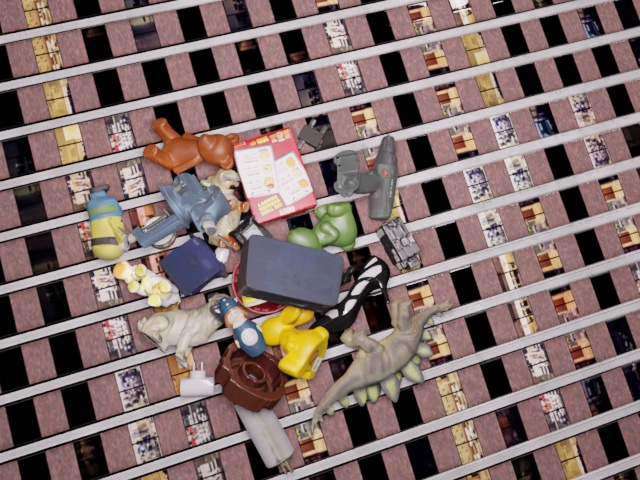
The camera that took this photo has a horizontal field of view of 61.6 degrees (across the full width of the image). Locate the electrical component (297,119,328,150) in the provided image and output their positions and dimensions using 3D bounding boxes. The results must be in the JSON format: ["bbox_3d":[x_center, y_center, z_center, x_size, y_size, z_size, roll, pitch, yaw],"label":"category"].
[{"bbox_3d":[-0.022,-0.270,1.417,0.063,0.021,0.094,30,79,-2],"label":"electrical component"}]

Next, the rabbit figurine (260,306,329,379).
[{"bbox_3d":[-0.074,0.230,1.278,0.173,0.121,0.162,22,91,31],"label":"rabbit figurine"}]

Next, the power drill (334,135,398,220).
[{"bbox_3d":[0.122,-0.170,1.351,0.086,0.207,0.232,-1,85,34],"label":"power drill"}]

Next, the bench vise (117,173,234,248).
[{"bbox_3d":[-0.329,-0.050,1.233,0.241,0.128,0.224,-33,59,-6],"label":"bench vise"}]

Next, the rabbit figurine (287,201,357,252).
[{"bbox_3d":[-0.003,-0.004,1.334,0.170,0.121,0.159,-23,107,-24],"label":"rabbit figurine"}]

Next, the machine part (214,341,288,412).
[{"bbox_3d":[-0.158,0.315,1.241,0.179,0.179,0.056,32,111,-1],"label":"machine part"}]

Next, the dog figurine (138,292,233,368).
[{"bbox_3d":[-0.315,0.183,1.285,0.172,0.121,0.190,38,65,-4],"label":"dog figurine"}]

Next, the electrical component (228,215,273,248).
[{"bbox_3d":[-0.152,0.003,1.289,0.119,0.048,0.075,48,70,-23],"label":"electrical component"}]

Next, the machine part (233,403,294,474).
[{"bbox_3d":[-0.133,0.441,1.267,0.079,0.079,0.243,-30,86,-10],"label":"machine part"}]

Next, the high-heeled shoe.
[{"bbox_3d":[0.066,0.135,1.351,0.249,0.086,0.145,-23,55,5],"label":"high-heeled shoe"}]

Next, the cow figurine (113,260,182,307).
[{"bbox_3d":[-0.410,0.102,1.285,0.168,0.098,0.068,28,85,20],"label":"cow figurine"}]

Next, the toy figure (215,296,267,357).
[{"bbox_3d":[-0.181,0.197,1.243,0.064,0.058,0.154,-39,98,-43],"label":"toy figure"}]

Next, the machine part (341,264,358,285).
[{"bbox_3d":[0.040,0.114,1.312,0.039,0.084,0.139,43,99,2],"label":"machine part"}]

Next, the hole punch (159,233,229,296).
[{"bbox_3d":[-0.306,0.063,1.284,0.116,0.092,0.142,-41,84,5],"label":"hole punch"}]

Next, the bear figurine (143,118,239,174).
[{"bbox_3d":[-0.304,-0.224,1.296,0.196,0.131,0.120,-2,64,27],"label":"bear figurine"}]

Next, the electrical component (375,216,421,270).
[{"bbox_3d":[0.200,0.013,1.353,0.058,0.115,0.134,-29,86,-6],"label":"electrical component"}]

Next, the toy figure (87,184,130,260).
[{"bbox_3d":[-0.516,-0.040,1.294,0.089,0.082,0.180,-18,89,2],"label":"toy figure"}]

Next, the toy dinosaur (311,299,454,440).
[{"bbox_3d":[0.142,0.295,1.312,0.471,0.105,0.198,-33,90,-6],"label":"toy dinosaur"}]

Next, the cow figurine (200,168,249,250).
[{"bbox_3d":[-0.243,-0.082,1.324,0.127,0.085,0.194,14,95,34],"label":"cow figurine"}]

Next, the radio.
[{"bbox_3d":[-0.066,0.079,1.212,0.229,0.073,0.131,14,63,-17],"label":"radio"}]
